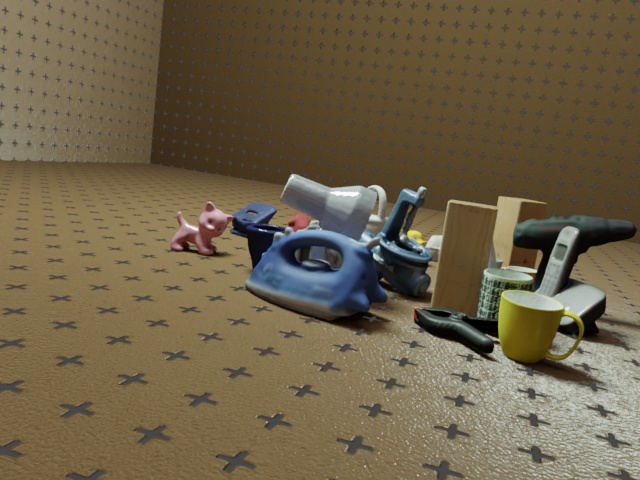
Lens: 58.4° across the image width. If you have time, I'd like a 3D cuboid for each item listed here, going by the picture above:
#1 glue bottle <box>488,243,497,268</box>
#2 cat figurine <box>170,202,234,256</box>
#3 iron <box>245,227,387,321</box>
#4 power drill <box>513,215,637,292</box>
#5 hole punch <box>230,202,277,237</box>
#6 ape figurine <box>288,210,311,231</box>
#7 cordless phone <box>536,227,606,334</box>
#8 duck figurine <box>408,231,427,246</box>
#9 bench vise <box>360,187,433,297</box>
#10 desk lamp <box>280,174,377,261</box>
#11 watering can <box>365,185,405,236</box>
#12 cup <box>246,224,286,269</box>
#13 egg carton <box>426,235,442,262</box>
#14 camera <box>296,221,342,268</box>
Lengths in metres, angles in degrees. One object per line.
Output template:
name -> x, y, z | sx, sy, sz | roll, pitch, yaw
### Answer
glue bottle -> 0.349, 0.034, 1.233 | 0.037, 0.173, 0.077 | -1, 13, -42
cat figurine -> -0.262, -0.031, 1.283 | 0.127, 0.118, 0.067 | 8, 9, 1
iron -> -0.014, 0.043, 0.976 | 0.257, 0.141, 0.119 | 12, 10, 25
power drill -> 0.510, 0.047, 1.184 | 0.229, 0.208, 0.076 | 10, 10, 15
hole punch -> -0.184, -0.056, 1.584 | 0.108, 0.091, 0.101 | 15, 12, 36
ape figurine -> -0.054, -0.055, 1.682 | 0.078, 0.092, 0.076 | 8, 9, -1
cordless phone -> 0.470, 0.072, 1.071 | 0.094, 0.185, 0.147 | 5, 10, -17
duck figurine -> 0.241, 0.017, 1.515 | 0.078, 0.086, 0.104 | 0, 12, -39
bench vise -> 0.142, -0.009, 1.179 | 0.206, 0.220, 0.122 | 13, 11, 26
desk lamp -> -0.006, -0.011, 1.085 | 0.203, 0.213, 0.118 | 7, 9, -2
watering can -> 0.133, -0.040, 1.433 | 0.100, 0.194, 0.173 | 16, 12, 40
cup -> -0.107, 0.018, 1.194 | 0.091, 0.095, 0.118 | 10, 10, 11
egg carton -> 0.371, 0.028, 1.604 | 0.151, 0.069, 0.107 | 0, 12, -40
camera -> 0.012, 0.005, 1.352 | 0.143, 0.101, 0.137 | 9, 9, 5
